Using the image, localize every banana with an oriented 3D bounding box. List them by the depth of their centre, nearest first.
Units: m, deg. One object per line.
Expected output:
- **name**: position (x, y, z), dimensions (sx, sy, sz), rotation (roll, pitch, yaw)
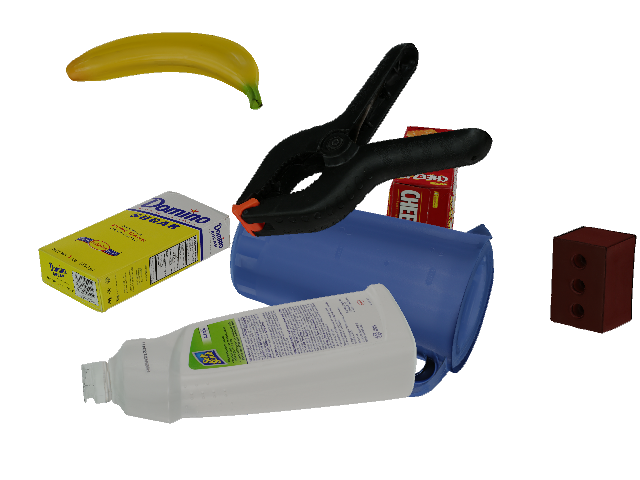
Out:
- **banana**: position (-0.136, -0.164, 0.983), dimensions (0.198, 0.037, 0.069), rotation (9, 46, 18)

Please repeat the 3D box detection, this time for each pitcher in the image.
- **pitcher**: position (0.036, 0.041, 1.026), dimensions (0.243, 0.145, 0.149), rotation (15, 20, 19)

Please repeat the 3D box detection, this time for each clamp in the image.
- **clamp**: position (0.025, -0.051, 0.698), dimensions (0.039, 0.171, 0.120), rotation (51, -2, -42)

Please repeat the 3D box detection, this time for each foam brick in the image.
- **foam brick**: position (0.231, 0.033, 0.906), dimensions (0.053, 0.078, 0.051), rotation (12, 22, 42)

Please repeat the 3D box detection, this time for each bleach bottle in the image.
- **bleach bottle**: position (-0.058, 0.092, 0.831), dimensions (0.250, 0.068, 0.103), rotation (-5, 30, -13)

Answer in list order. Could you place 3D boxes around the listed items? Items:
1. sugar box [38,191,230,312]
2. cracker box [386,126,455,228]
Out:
- **sugar box**: position (-0.184, 0.007, 1.078), dimensions (0.093, 0.048, 0.175), rotation (23, 38, 33)
- **cracker box**: position (0.115, -0.023, 1.222), dimensions (0.072, 0.164, 0.213), rotation (6, 23, 8)
